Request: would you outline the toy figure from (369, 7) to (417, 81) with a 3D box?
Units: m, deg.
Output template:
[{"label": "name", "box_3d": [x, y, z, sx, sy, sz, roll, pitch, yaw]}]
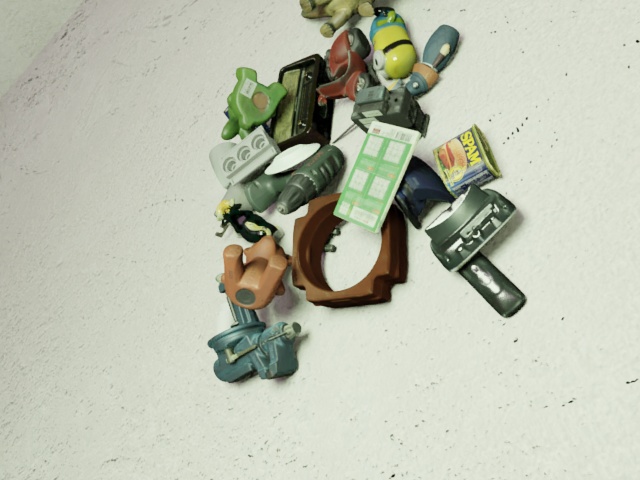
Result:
[{"label": "toy figure", "box_3d": [0.151, -0.417, 1.127, 0.089, 0.082, 0.180, -23, 54, 33]}]

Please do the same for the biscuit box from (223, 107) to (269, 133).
[{"label": "biscuit box", "box_3d": [-0.172, -0.284, 1.341, 0.063, 0.059, 0.203, -47, 48, 11]}]

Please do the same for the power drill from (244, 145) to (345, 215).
[{"label": "power drill", "box_3d": [-0.067, -0.112, 1.102, 0.207, 0.086, 0.232, -16, 24, 50]}]

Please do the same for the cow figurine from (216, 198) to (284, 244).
[{"label": "cow figurine", "box_3d": [-0.164, -0.037, 1.149, 0.167, 0.098, 0.068, 30, 86, 14]}]

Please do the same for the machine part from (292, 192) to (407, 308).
[{"label": "machine part", "box_3d": [0.053, 0.018, 0.975, 0.201, 0.087, 0.201, -11, 69, 31]}]

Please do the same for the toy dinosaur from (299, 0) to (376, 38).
[{"label": "toy dinosaur", "box_3d": [0.059, -0.553, 1.222, 0.198, 0.105, 0.472, -45, 32, -24]}]

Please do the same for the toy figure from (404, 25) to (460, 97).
[{"label": "toy figure", "box_3d": [0.217, -0.343, 1.051, 0.058, 0.064, 0.154, 31, 96, 7]}]

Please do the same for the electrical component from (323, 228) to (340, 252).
[{"label": "electrical component", "box_3d": [-0.002, -0.003, 1.089, 0.094, 0.021, 0.063, 4, 72, 40]}]

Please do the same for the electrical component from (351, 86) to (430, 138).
[{"label": "electrical component", "box_3d": [0.128, -0.239, 1.021, 0.115, 0.134, 0.058, 0, 70, 37]}]

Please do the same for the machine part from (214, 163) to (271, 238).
[{"label": "machine part", "box_3d": [-0.173, -0.111, 1.246, 0.079, 0.079, 0.243, 29, 90, 44]}]

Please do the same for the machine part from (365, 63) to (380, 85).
[{"label": "machine part", "box_3d": [0.081, -0.371, 1.192, 0.084, 0.039, 0.139, -38, 51, 26]}]

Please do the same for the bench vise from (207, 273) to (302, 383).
[{"label": "bench vise", "box_3d": [-0.142, 0.163, 1.043, 0.223, 0.129, 0.240, -40, 64, 40]}]

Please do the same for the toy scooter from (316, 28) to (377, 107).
[{"label": "toy scooter", "box_3d": [0.046, -0.354, 1.140, 0.135, 0.075, 0.184, -23, 61, 32]}]

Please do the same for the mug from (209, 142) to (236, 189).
[{"label": "mug", "box_3d": [-0.210, -0.179, 1.316, 0.110, 0.080, 0.107, -27, 65, 17]}]

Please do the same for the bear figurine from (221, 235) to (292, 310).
[{"label": "bear figurine", "box_3d": [-0.108, 0.039, 1.012, 0.196, 0.120, 0.131, -68, -7, -58]}]

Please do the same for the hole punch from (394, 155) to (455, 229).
[{"label": "hole punch", "box_3d": [0.163, -0.099, 0.941, 0.092, 0.115, 0.142, -34, 51, 12]}]

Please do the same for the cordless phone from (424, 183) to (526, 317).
[{"label": "cordless phone", "box_3d": [0.268, 0.015, 0.832, 0.146, 0.088, 0.184, -46, 59, 11]}]

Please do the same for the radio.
[{"label": "radio", "box_3d": [-0.039, -0.303, 1.230, 0.131, 0.073, 0.229, -11, 64, 38]}]

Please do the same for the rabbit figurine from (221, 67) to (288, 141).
[{"label": "rabbit figurine", "box_3d": [-0.161, -0.294, 1.234, 0.170, 0.121, 0.159, -169, 93, -68]}]
